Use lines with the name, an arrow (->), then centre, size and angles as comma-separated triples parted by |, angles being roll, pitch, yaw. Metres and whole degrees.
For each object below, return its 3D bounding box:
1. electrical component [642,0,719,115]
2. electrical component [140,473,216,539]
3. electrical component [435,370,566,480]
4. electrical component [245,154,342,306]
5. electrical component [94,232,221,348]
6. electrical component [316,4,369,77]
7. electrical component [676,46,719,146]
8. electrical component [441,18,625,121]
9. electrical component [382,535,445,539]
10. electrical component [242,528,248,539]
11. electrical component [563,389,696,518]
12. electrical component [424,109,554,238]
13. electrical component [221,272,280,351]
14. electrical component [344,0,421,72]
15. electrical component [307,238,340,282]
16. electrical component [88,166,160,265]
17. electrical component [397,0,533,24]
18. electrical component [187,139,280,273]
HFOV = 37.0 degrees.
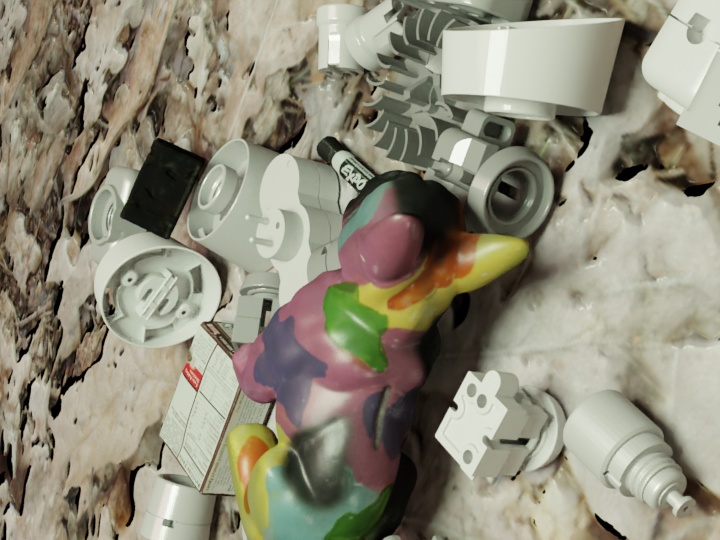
electrical component -> 0.177, -0.089, 0.485 | 0.053, 0.095, 0.059 | 51, 121, 45
electrical component -> -0.144, 0.192, 0.862 | 0.055, 0.055, 0.047 | 9, 85, 53
electrical component -> 0.081, 0.087, 0.597 | 0.048, 0.055, 0.066 | 46, 117, 47
electrical component -> -0.051, -0.024, 0.779 | 0.052, 0.074, 0.138 | -40, 52, 39
electrical component -> -0.173, 0.017, 0.910 | 0.064, 0.099, 0.099 | 36, 110, 56
electrical component -> -0.013, -0.169, 0.797 | 0.040, 0.040, 0.046 | 1, 88, 52
electrical component -> 0.206, -0.050, 0.393 | 0.089, 0.150, 0.061 | 43, 116, 48
electrical component -> 0.094, -0.118, 0.602 | 0.099, 0.099, 0.064 | 14, 99, 53
electrical component -> 0.024, 0.211, 0.644 | 0.089, 0.050, 0.055 | -59, 42, 24
electrical component -> -0.039, 0.166, 0.728 | 0.108, 0.060, 0.108 | -17, 68, 49
electrical component -> 0.136, 0.094, 0.538 | 0.078, 0.040, 0.040 | 47, 118, 47
electrical component -> 0.077, -0.050, 0.636 | 0.057, 0.058, 0.078 | 36, 110, 53
electrical component -> -0.069, 0.034, 0.805 | 0.048, 0.066, 0.055 | 91, -175, -70
electrical component -> 0.018, -0.168, 0.756 | 0.046, 0.040, 0.040 | -29, 59, 39
electrical component -> 0.000, 0.000, 0.725 | 0.047, 0.055, 0.055 | -29, 59, 41
electrical component -> -0.215, -0.047, 1.008 | 0.054, 0.059, 0.095 | 17, 94, 53
electrical component -> 0.069, -0.193, 0.684 | 0.095, 0.054, 0.059 | 26, 102, 52
electrical component -> -0.094, -0.054, 0.871 | 0.099, 0.064, 0.099 | -36, 41, 39
